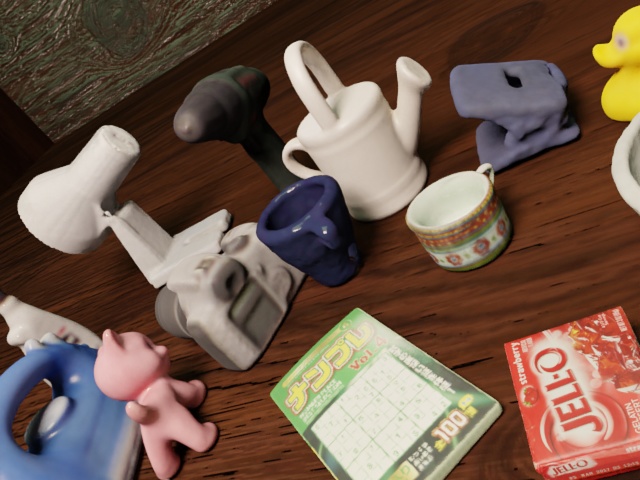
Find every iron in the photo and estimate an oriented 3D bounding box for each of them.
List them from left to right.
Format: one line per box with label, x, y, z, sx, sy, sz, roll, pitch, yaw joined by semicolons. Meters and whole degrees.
iron;-0.255;0.167;0.544;0.118;0.142;0.258;-30;29;12

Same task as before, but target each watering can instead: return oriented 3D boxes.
watering can;0.033;-0.125;0.597;0.173;0.194;0.100;-34;29;6

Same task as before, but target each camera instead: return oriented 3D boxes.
camera;-0.107;0.049;0.595;0.136;0.101;0.143;-8;40;42

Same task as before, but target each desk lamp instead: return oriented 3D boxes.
desk lamp;-0.267;-0.040;0.787;0.203;0.214;0.118;-28;30;16

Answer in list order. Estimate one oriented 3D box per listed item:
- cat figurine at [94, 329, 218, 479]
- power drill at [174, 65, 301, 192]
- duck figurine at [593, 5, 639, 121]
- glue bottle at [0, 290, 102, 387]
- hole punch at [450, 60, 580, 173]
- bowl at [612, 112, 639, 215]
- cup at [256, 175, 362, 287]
cat figurine;-0.160;0.132;0.514;0.067;0.118;0.127;-40;29;-5
power drill;-0.073;-0.108;0.675;0.075;0.209;0.229;-27;30;19
duck figurine;0.281;-0.155;0.476;0.104;0.086;0.077;-11;38;40
glue bottle;-0.327;0.111;0.675;0.037;0.173;0.078;-17;34;32
hole punch;0.184;-0.136;0.551;0.101;0.091;0.108;-24;31;23
bowl;0.268;-0.040;0.333;0.167;0.075;0.167;-27;30;18
cup;0.005;0.002;0.545;0.092;0.095;0.117;-42;29;-8
